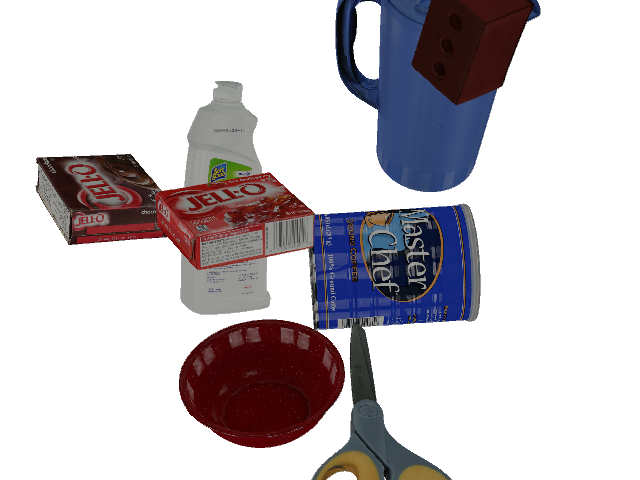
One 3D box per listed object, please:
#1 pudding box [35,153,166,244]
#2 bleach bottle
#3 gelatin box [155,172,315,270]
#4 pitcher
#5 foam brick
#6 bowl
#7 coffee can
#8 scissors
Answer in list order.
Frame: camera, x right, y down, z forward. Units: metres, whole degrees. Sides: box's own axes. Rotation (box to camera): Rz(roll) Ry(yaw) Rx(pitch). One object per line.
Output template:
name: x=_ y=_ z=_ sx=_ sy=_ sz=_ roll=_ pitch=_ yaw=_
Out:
pudding box: x=-0.193 y=-0.038 z=0.937 sx=0.089 sy=0.039 sz=0.114 roll=-4 pitch=27 yaw=-29
bleach bottle: x=-0.100 y=-0.048 z=1.171 sx=0.102 sy=0.251 sz=0.068 roll=-5 pitch=18 yaw=-30
gelatin box: x=-0.059 y=-0.015 z=0.726 sx=0.089 sy=0.030 sz=0.073 roll=-11 pitch=30 yaw=-25
pitcher: x=0.107 y=-0.165 z=1.064 sx=0.144 sy=0.243 sz=0.149 roll=-31 pitch=59 yaw=-25
foam brick: x=0.107 y=-0.146 z=0.764 sx=0.051 sy=0.053 sz=0.078 roll=-28 pitch=-30 yaw=-31
bowl: x=-0.055 y=0.150 z=1.045 sx=0.162 sy=0.055 sz=0.162 roll=-3 pitch=37 yaw=2
coffee can: x=0.061 y=0.023 z=0.928 sx=0.140 sy=0.103 sz=0.103 roll=-4 pitch=0 yaw=-1
scissors: x=0.045 y=0.114 z=0.626 sx=0.096 sy=0.016 sz=0.201 roll=13 pitch=31 yaw=8
